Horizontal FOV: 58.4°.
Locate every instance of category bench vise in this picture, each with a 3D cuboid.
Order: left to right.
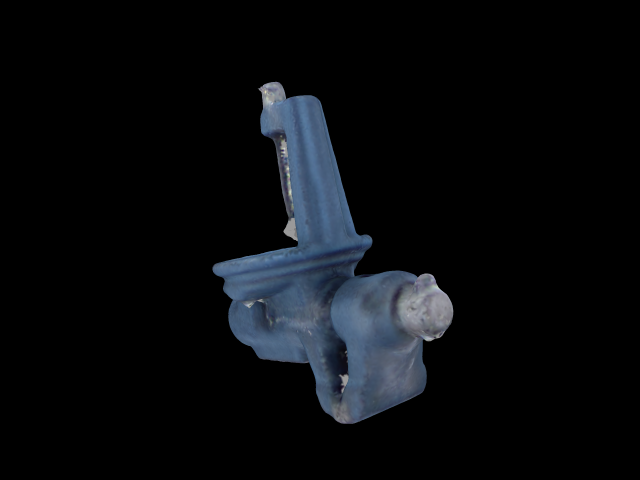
[{"bbox_3d":[0.010,-0.001,0.410,0.206,0.220,0.122,8,16,32],"label":"bench vise"}]
